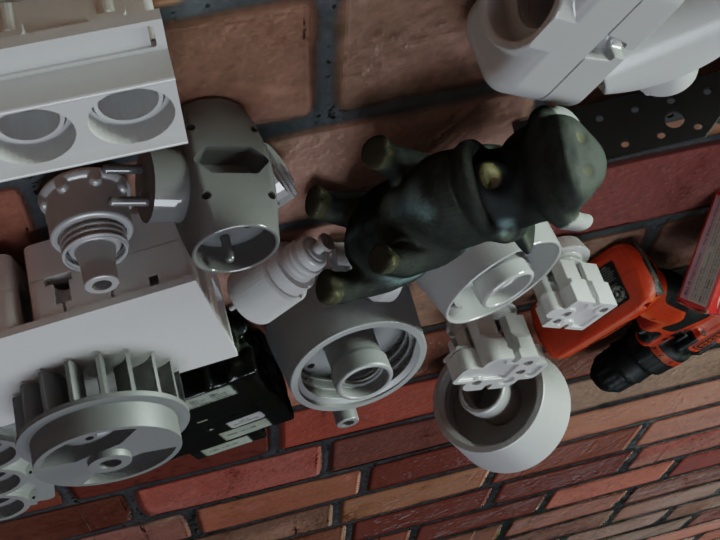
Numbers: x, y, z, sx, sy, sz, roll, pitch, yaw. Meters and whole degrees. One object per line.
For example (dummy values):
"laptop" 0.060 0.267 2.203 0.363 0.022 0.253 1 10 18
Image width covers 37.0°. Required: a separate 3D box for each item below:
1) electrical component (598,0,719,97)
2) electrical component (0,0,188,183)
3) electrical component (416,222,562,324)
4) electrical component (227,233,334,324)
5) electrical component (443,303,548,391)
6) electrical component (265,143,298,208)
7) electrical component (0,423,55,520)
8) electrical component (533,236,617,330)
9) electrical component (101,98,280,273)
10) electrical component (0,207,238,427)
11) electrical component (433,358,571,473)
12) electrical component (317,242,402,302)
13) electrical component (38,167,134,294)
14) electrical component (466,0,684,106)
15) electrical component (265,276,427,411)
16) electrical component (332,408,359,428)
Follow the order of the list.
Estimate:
"electrical component" 0.158 -0.117 0.563 0.077 0.043 0.079 -21 152 7
"electrical component" -0.139 -0.077 0.444 0.121 0.063 0.078 -13 152 -8
"electrical component" 0.082 -0.011 0.719 0.099 0.064 0.099 -26 157 -12
"electrical component" -0.047 0.002 0.667 0.078 0.040 0.040 -35 148 30
"electrical component" 0.100 0.055 0.831 0.078 0.057 0.058 -1 149 -28
"electrical component" -0.062 -0.042 0.579 0.046 0.040 0.040 -30 150 13
"electrical component" -0.260 0.119 0.735 0.089 0.061 0.150 -8 151 -18
"electrical component" 0.149 0.009 0.777 0.066 0.055 0.048 7 144 -38
"electrical component" -0.085 -0.041 0.525 0.079 0.077 0.043 -2 149 -26
"electrical component" -0.177 0.030 0.622 0.186 0.060 0.105 -17 153 -2
"electrical component" 0.112 0.107 0.886 0.108 0.108 0.060 -28 145 19
"electrical component" 0.000 0.000 0.693 0.046 0.040 0.040 3 147 -25
"electrical component" -0.138 -0.018 0.553 0.048 0.062 0.048 -14 153 -7
"electrical component" 0.096 -0.125 0.501 0.059 0.053 0.095 4 146 -35
"electrical component" -0.006 0.054 0.746 0.108 0.060 0.108 -14 142 -11
"electrical component" -0.017 0.089 0.820 0.048 0.062 0.048 -14 152 -7
